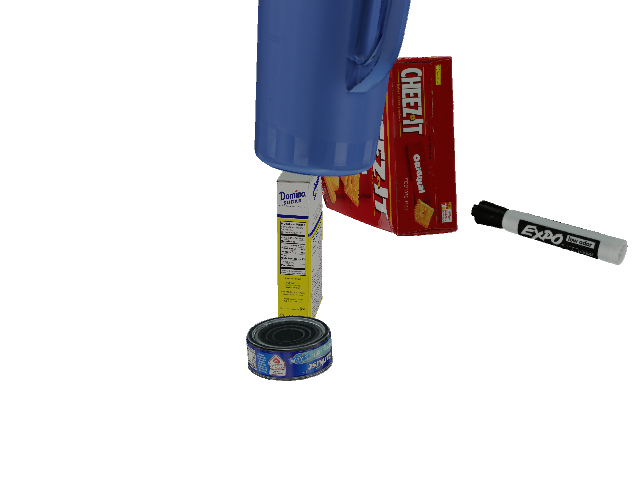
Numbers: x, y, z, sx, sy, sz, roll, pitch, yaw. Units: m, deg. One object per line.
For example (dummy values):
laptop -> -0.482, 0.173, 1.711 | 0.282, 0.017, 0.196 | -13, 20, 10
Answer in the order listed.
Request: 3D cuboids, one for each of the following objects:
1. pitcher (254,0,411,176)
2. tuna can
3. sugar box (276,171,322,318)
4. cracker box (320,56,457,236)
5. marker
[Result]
pitcher -> 0.011, -0.179, 0.903 | 0.145, 0.243, 0.149 | 9, 16, 11
tuna can -> -0.031, 0.106, 1.062 | 0.086, 0.034, 0.086 | -3, 19, 1
sugar box -> -0.024, 0.001, 1.254 | 0.048, 0.176, 0.093 | 1, 19, 9
cracker box -> 0.060, -0.101, 1.071 | 0.072, 0.164, 0.214 | -7, 11, -17
marker -> 0.168, -0.008, 0.798 | 0.121, 0.020, 0.020 | 19, 10, 32
